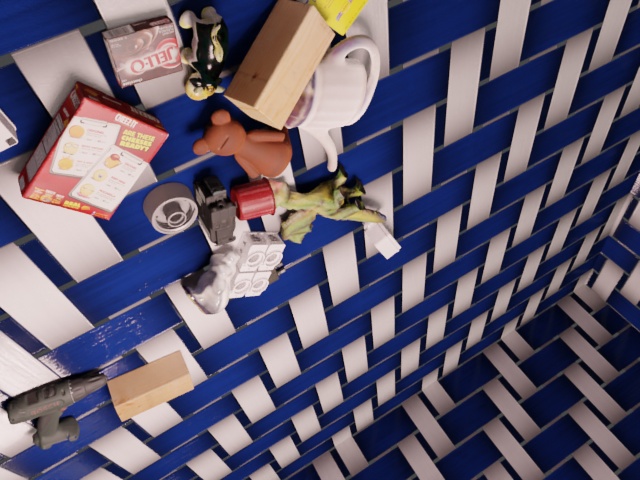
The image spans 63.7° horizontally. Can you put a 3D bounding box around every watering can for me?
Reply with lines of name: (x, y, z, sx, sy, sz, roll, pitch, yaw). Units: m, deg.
watering can: (0.010, -0.277, 1.108, 0.225, 0.106, 0.340, -10, 138, -34)

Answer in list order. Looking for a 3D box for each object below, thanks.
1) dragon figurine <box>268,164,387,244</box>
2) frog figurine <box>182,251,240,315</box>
dragon figurine: (0.004, -0.068, 1.360, 0.241, 0.125, 0.405, -29, 145, 18)
frog figurine: (-0.253, 0.104, 1.288, 0.161, 0.123, 0.136, -40, 178, -12)
